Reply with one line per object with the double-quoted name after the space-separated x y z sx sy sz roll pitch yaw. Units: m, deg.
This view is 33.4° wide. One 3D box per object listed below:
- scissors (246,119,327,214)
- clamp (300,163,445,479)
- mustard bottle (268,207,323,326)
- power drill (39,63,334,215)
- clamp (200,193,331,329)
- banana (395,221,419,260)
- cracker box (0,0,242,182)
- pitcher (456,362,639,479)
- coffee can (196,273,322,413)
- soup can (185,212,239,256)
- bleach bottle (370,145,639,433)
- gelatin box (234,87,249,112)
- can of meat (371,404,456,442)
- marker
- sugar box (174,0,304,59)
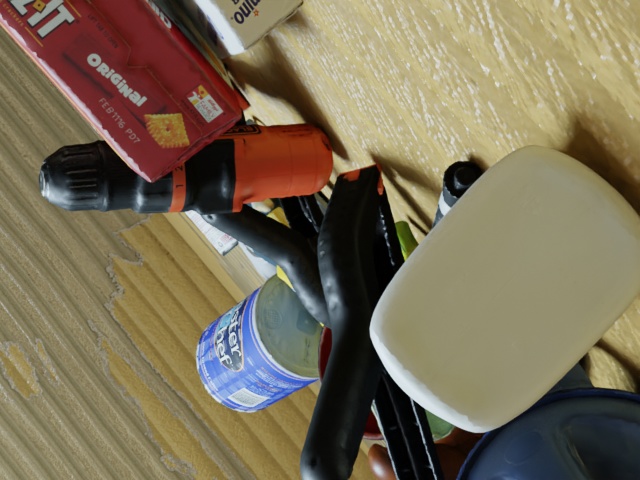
0.004 -0.016 0.852 0.202 0.016 0.096 49 173 11 "scissors"
0.025 0.052 0.577 0.164 0.036 0.210 33 -132 -62 "clamp"
0.018 0.051 0.914 0.191 0.058 0.096 51 -170 -1 "mustard bottle"
-0.105 -0.071 0.717 0.188 0.184 0.057 -130 40 -56 "power drill"
-0.005 0.001 0.773 0.171 0.120 0.039 46 132 -12 "clamp"
0.103 0.074 0.673 0.197 0.037 0.069 58 -163 -27 "banana"
-0.132 -0.146 0.618 0.164 0.072 0.214 49 -172 -28 "cracker box"
0.148 0.165 0.570 0.145 0.149 0.242 29 166 25 "pitcher"
-0.043 0.097 1.001 0.103 0.102 0.141 51 144 -2 "coffee can"
-0.114 -0.041 1.177 0.102 0.068 0.068 50 172 -3 "soup can"
0.074 0.031 0.482 0.068 0.102 0.251 43 179 8 "bleach bottle"
-0.096 -0.123 0.863 0.073 0.030 0.089 52 171 -8 "gelatin box"
0.058 0.078 0.694 0.102 0.057 0.084 66 -167 0 "can of meat"
0.067 -0.012 0.534 0.020 0.020 0.121 48 171 13 "marker"
-0.083 -0.174 0.534 0.176 0.048 0.093 49 175 -14 "sugar box"
